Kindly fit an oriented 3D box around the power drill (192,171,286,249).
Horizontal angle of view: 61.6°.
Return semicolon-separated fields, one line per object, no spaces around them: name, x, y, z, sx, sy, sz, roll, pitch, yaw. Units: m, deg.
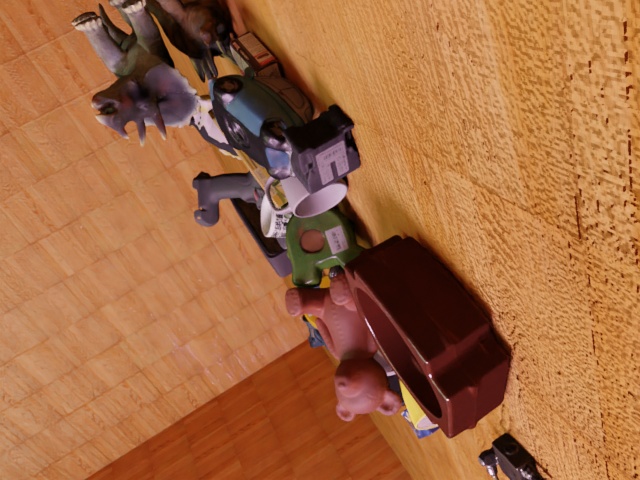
power drill;-0.146;-0.079;1.045;0.086;0.207;0.232;5;-104;-58

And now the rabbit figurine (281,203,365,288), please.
rabbit figurine;-0.002;-0.003;0.856;0.159;0.121;0.170;61;-173;9

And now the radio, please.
radio;-0.086;-0.041;1.121;0.230;0.131;0.073;53;169;39

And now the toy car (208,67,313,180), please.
toy car;-0.063;-0.159;0.690;0.162;0.103;0.109;39;159;25

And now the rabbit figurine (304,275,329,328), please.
rabbit figurine;0.051;0.173;1.246;0.162;0.122;0.173;44;179;28

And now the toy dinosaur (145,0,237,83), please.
toy dinosaur;-0.215;-0.358;0.894;0.198;0.105;0.472;61;177;-36

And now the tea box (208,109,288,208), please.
tea box;-0.095;-0.143;0.835;0.169;0.068;0.098;53;179;-26

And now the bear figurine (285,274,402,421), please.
bear figurine;0.036;0.158;0.768;0.132;0.120;0.196;17;-117;-52

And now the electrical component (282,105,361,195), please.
electrical component;0.004;-0.092;0.631;0.048;0.075;0.119;54;166;33

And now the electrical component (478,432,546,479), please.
electrical component;0.245;0.294;0.677;0.102;0.045;0.078;46;166;56

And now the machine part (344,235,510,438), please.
machine part;0.120;0.107;0.617;0.202;0.087;0.200;54;170;37

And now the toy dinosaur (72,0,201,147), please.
toy dinosaur;-0.290;-0.284;0.861;0.191;0.131;0.405;67;176;-33

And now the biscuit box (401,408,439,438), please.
biscuit box;0.194;0.311;0.965;0.059;0.063;0.202;55;171;21

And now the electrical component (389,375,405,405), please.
electrical component;0.115;0.220;0.928;0.134;0.115;0.058;60;176;-5

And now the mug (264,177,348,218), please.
mug;-0.029;-0.090;0.751;0.080;0.109;0.107;20;-137;-62

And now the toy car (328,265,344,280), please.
toy car;0.078;0.111;0.971;0.089;0.053;0.201;30;159;38

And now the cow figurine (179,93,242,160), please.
cow figurine;-0.187;-0.206;0.929;0.167;0.068;0.098;24;123;14

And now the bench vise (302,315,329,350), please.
bench vise;0.003;0.189;1.486;0.224;0.129;0.240;-117;19;-76
